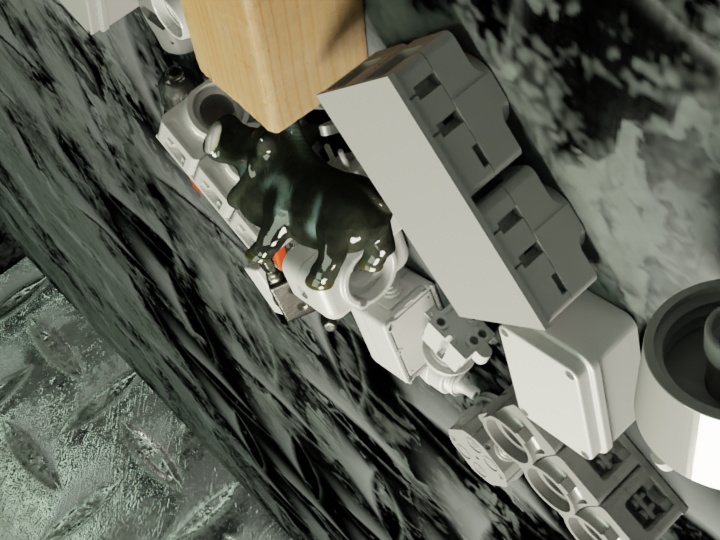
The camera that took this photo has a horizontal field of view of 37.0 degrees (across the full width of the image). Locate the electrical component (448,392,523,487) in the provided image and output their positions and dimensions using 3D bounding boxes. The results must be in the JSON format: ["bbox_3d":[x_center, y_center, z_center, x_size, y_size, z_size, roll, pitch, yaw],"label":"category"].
[{"bbox_3d":[0.124,0.155,0.981,0.080,0.051,0.080,44,161,20],"label":"electrical component"}]

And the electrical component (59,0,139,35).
[{"bbox_3d":[-0.254,-0.283,1.005,0.078,0.057,0.113,48,162,8],"label":"electrical component"}]

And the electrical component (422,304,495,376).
[{"bbox_3d":[0.080,0.061,0.914,0.066,0.048,0.055,45,154,14],"label":"electrical component"}]

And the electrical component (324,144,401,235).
[{"bbox_3d":[-0.008,-0.069,0.863,0.083,0.047,0.075,28,151,49],"label":"electrical component"}]

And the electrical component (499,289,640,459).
[{"bbox_3d":[0.148,0.069,0.748,0.078,0.057,0.113,34,156,40],"label":"electrical component"}]

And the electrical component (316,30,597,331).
[{"bbox_3d":[0.065,-0.057,0.695,0.186,0.060,0.105,56,161,-17],"label":"electrical component"}]

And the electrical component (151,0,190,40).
[{"bbox_3d":[-0.131,-0.215,0.854,0.066,0.055,0.048,51,162,-3],"label":"electrical component"}]

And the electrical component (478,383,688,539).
[{"bbox_3d":[0.171,0.154,0.854,0.150,0.062,0.089,50,162,2],"label":"electrical component"}]

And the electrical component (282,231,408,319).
[{"bbox_3d":[-0.009,-0.007,0.907,0.059,0.095,0.053,33,155,42],"label":"electrical component"}]

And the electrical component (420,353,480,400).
[{"bbox_3d":[0.085,0.099,0.991,0.061,0.035,0.035,33,155,37],"label":"electrical component"}]

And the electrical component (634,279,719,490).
[{"bbox_3d":[0.193,0.050,0.538,0.108,0.108,0.060,34,150,40],"label":"electrical component"}]

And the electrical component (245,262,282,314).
[{"bbox_3d":[-0.096,0.009,1.219,0.065,0.047,0.077,57,161,-19],"label":"electrical component"}]

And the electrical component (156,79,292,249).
[{"bbox_3d":[-0.097,-0.095,0.951,0.150,0.089,0.062,50,162,0],"label":"electrical component"}]

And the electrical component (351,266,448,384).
[{"bbox_3d":[0.033,0.041,0.954,0.061,0.062,0.096,32,154,44],"label":"electrical component"}]

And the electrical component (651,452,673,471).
[{"bbox_3d":[0.210,0.101,0.667,0.048,0.066,0.055,35,176,39],"label":"electrical component"}]

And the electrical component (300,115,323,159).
[{"bbox_3d":[-0.051,-0.101,0.906,0.062,0.048,0.048,46,162,-8],"label":"electrical component"}]

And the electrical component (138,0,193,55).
[{"bbox_3d":[-0.148,-0.217,0.908,0.079,0.043,0.077,39,159,30],"label":"electrical component"}]
